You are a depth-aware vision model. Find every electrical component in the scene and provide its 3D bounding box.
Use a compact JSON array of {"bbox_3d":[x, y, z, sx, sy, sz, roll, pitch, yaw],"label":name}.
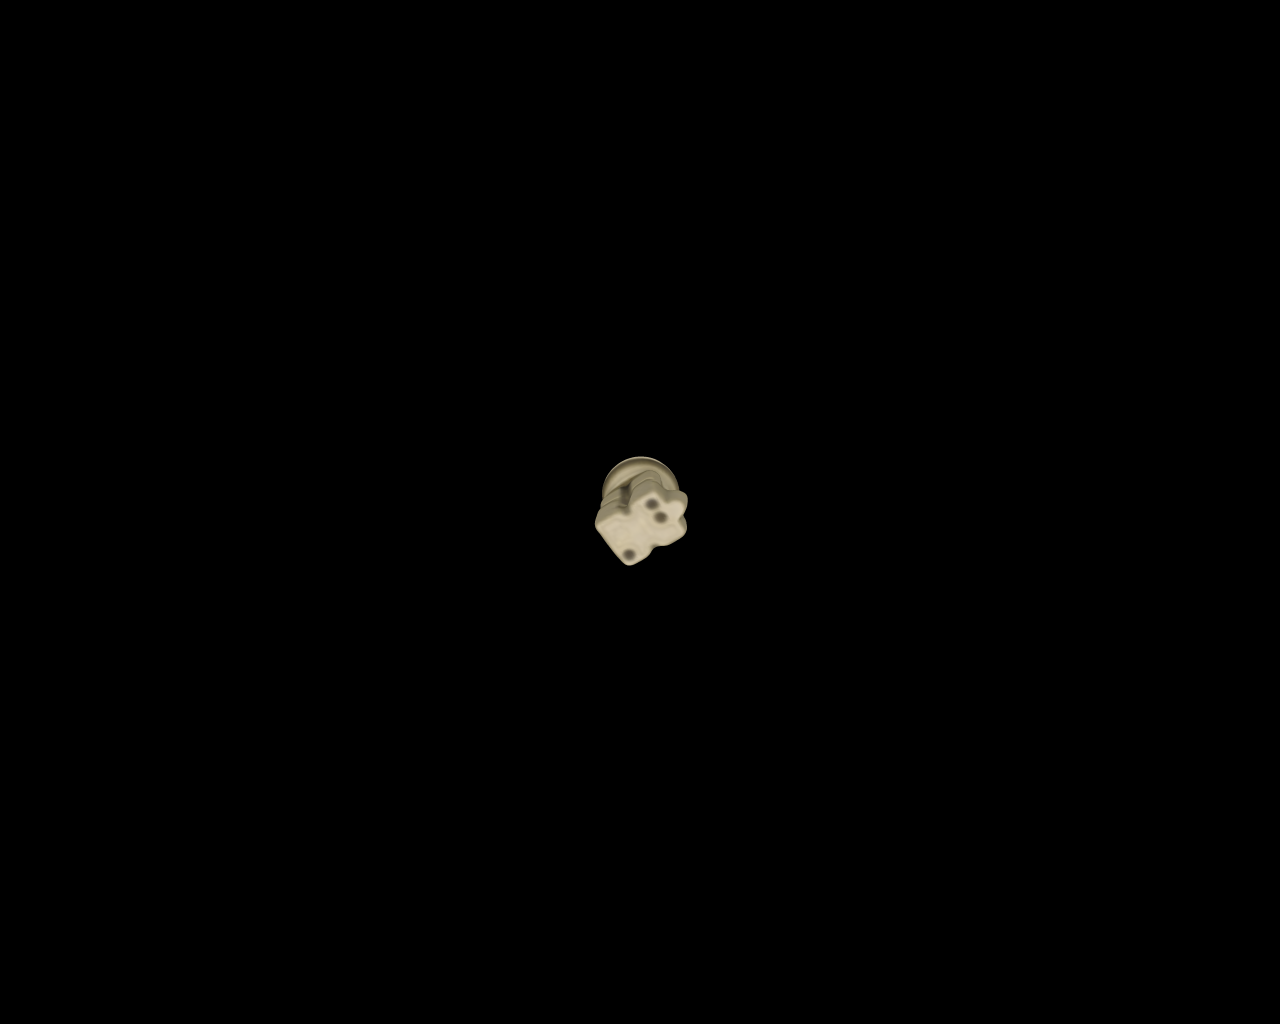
[{"bbox_3d":[0.001,-0.003,0.650,0.066,0.048,0.055,-30,23,14],"label":"electrical component"}]
